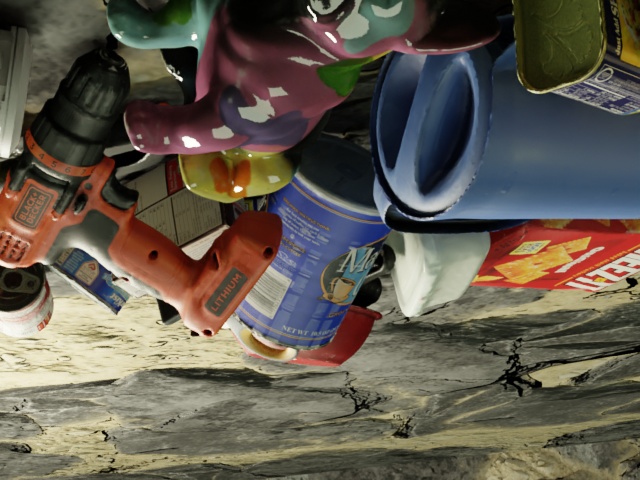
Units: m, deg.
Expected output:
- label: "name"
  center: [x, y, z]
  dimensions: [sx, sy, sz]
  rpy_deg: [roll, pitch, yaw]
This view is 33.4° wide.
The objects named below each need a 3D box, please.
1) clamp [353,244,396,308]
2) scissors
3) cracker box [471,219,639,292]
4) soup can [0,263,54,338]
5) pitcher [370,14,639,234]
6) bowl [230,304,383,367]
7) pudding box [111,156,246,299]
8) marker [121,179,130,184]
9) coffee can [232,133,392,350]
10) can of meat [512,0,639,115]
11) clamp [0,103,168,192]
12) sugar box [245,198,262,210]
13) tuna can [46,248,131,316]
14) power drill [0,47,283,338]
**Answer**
- label: "clamp"
  center: [-0.005, 0.039, 1.006]
  dimensions: [0.164, 0.036, 0.210]
  rpy_deg: [-1, 166, 8]
- label: "scissors"
  center: [-0.098, 0.063, 0.956]
  dimensions: [0.202, 0.016, 0.096]
  rpy_deg: [9, 135, 14]
- label: "cracker box"
  center: [0.224, -0.005, 1.009]
  dimensions: [0.213, 0.072, 0.164]
  rpy_deg: [4, 159, -27]
- label: "soup can"
  center: [-0.299, 0.052, 1.048]
  dimensions: [0.068, 0.068, 0.102]
  rpy_deg: [-2, 161, -9]
- label: "pitcher"
  center: [0.160, -0.068, 0.740]
  dimensions: [0.242, 0.145, 0.149]
  rpy_deg: [3, -176, -30]
- label: "bowl"
  center: [-0.022, 0.089, 1.031]
  dimensions: [0.162, 0.055, 0.162]
  rpy_deg: [7, 170, 1]
- label: "pudding box"
  center: [-0.114, -0.017, 0.842]
  dimensions: [0.114, 0.090, 0.039]
  rpy_deg: [-26, 144, 21]
- label: "marker"
  center: [-0.199, -0.023, 0.933]
  dimensions: [0.020, 0.020, 0.121]
  rpy_deg: [12, 154, -40]
- label: "coffee can"
  center: [-0.006, 0.001, 0.839]
  dimensions: [0.102, 0.103, 0.140]
  rpy_deg: [7, 124, -31]
- label: "can of meat"
  center: [0.159, -0.127, 0.610]
  dimensions: [0.083, 0.102, 0.058]
  rpy_deg: [9, 164, -41]
- label: "clamp"
  center: [-0.172, -0.059, 0.816]
  dimensions: [0.172, 0.039, 0.120]
  rpy_deg: [-16, 174, 24]
- label: "sugar box"
  center: [-0.097, 0.001, 0.990]
  dimensions: [0.176, 0.048, 0.093]
  rpy_deg: [-10, 161, 2]
- label: "tuna can"
  center: [-0.215, 0.033, 1.001]
  dimensions: [0.086, 0.033, 0.086]
  rpy_deg: [34, 168, 8]
- label: "power drill"
  center: [-0.123, -0.024, 0.746]
  dimensions: [0.187, 0.057, 0.185]
  rpy_deg: [29, 122, -15]
